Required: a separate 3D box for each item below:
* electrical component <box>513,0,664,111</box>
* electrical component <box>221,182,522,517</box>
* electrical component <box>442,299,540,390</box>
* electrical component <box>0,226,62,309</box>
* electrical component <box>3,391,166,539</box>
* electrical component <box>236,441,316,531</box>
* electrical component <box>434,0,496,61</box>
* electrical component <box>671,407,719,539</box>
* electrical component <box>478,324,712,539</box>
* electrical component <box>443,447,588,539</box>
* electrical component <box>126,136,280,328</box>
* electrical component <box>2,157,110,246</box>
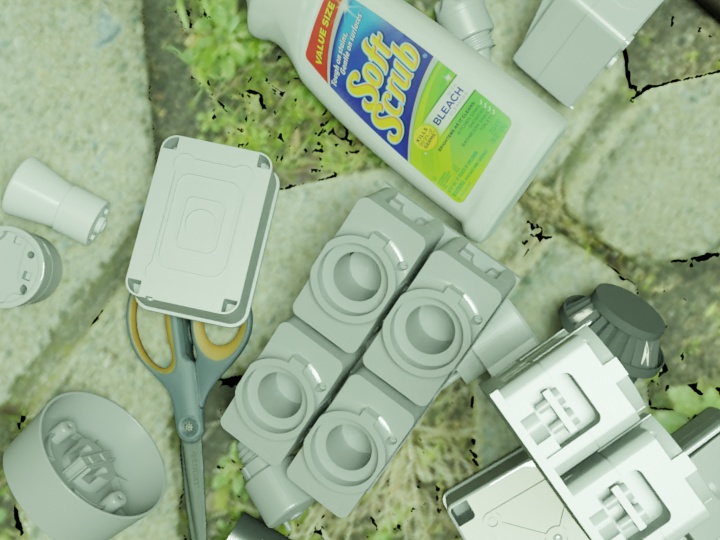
[{"bbox_3d":[0.145,-0.157,0.705,0.061,0.096,0.061,41,61,3],"label":"electrical component"},{"bbox_3d":[0.002,0.053,0.683,0.105,0.060,0.186,36,111,9],"label":"electrical component"},{"bbox_3d":[0.075,0.051,0.719,0.074,0.052,0.138,-36,88,1],"label":"electrical component"},{"bbox_3d":[-0.236,-0.001,0.738,0.055,0.047,0.055,0,88,3],"label":"electrical component"},{"bbox_3d":[-0.182,0.132,0.710,0.064,0.099,0.099,-40,87,7],"label":"electrical component"},{"bbox_3d":[-0.061,0.137,0.730,0.040,0.040,0.078,-35,73,1],"label":"electrical component"},{"bbox_3d":[0.076,-0.159,0.734,0.035,0.035,0.061,-23,90,2],"label":"electrical component"},{"bbox_3d":[0.231,0.135,0.704,0.096,0.061,0.061,-37,87,1],"label":"electrical component"},{"bbox_3d":[0.123,0.092,0.592,0.060,0.186,0.105,-35,84,1],"label":"electrical component"},{"bbox_3d":[0.127,0.172,0.711,0.109,0.056,0.108,-31,87,2],"label":"electrical component"},{"bbox_3d":[-0.103,-0.024,0.718,0.078,0.057,0.113,12,78,2],"label":"electrical component"},{"bbox_3d":[-0.207,-0.045,0.743,0.065,0.044,0.044,26,90,-1],"label":"electrical component"}]
